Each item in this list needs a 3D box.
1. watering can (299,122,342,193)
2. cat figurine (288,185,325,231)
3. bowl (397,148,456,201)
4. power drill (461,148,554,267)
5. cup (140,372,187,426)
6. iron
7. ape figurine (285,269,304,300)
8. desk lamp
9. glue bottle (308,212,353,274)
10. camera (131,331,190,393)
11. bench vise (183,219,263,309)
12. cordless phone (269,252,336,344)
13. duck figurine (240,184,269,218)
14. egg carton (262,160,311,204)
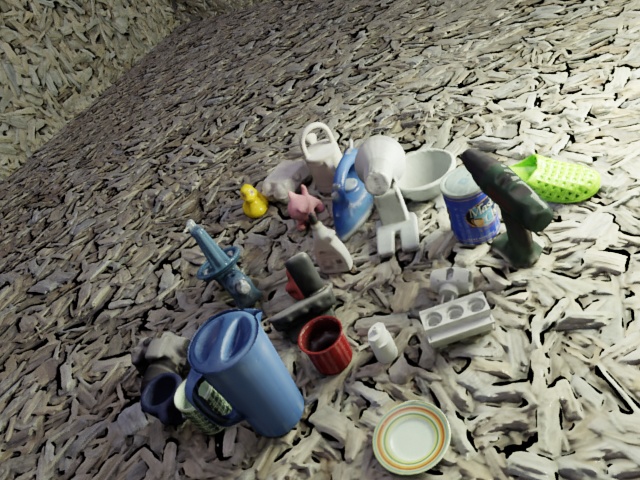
[{"bbox_3d":[0.001,-0.233,1.557,0.101,0.194,0.172,-43,40,-20],"label":"watering can"},{"bbox_3d":[-0.045,-0.090,1.477,0.067,0.118,0.128,-10,40,20],"label":"cat figurine"},{"bbox_3d":[0.256,-0.148,1.403,0.167,0.075,0.167,-16,38,14],"label":"bowl"},{"bbox_3d":[0.365,-0.057,1.119,0.075,0.209,0.229,-31,37,-6],"label":"power drill"},{"bbox_3d":[-0.294,0.335,1.139,0.091,0.095,0.117,-28,37,-1],"label":"cup"},{"bbox_3d":[0.070,-0.131,1.438,0.118,0.142,0.258,-4,42,27],"label":"iron"},{"bbox_3d":[-0.046,0.089,1.286,0.078,0.092,0.076,-26,37,0],"label":"ape figurine"},{"bbox_3d":[0.151,-0.106,1.300,0.117,0.214,0.203,-15,38,15],"label":"desk lamp"},{"bbox_3d":[0.012,0.005,1.285,0.078,0.173,0.037,-7,41,25],"label":"glue bottle"},{"bbox_3d":[-0.353,0.274,1.242,0.142,0.101,0.137,-8,41,23],"label":"camera"},{"bbox_3d":[-0.222,0.048,1.334,0.206,0.220,0.122,12,51,40],"label":"bench vise"},{"bbox_3d":[-0.053,0.111,1.187,0.147,0.185,0.094,-31,37,-5],"label":"cordless phone"},{"bbox_3d":[-0.196,-0.123,1.633,0.077,0.086,0.104,-23,37,5],"label":"duck figurine"},{"bbox_3d":[-0.094,-0.169,1.641,0.107,0.070,0.150,10,50,38],"label":"egg carton"}]
